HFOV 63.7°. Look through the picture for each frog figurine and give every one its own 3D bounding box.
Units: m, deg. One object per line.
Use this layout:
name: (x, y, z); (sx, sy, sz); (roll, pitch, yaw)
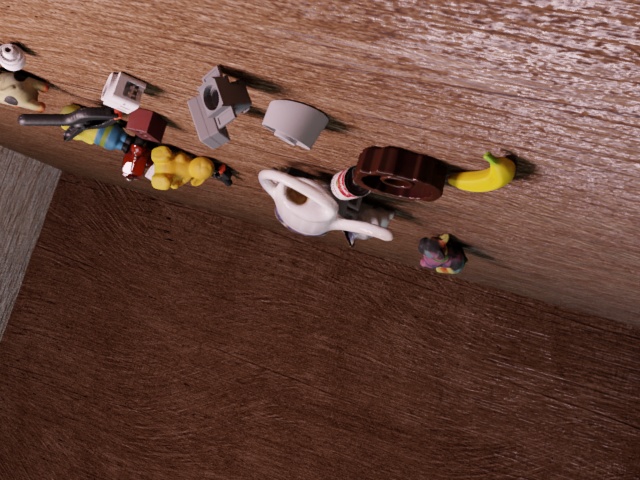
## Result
frog figurine: (0.138, -0.063, 1.448); (0.160, 0.120, 0.139); (-19, 28, -10)

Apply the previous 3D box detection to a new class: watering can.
watering can: (0.004, -0.063, 1.242); (0.348, 0.105, 0.221); (29, -15, 3)
